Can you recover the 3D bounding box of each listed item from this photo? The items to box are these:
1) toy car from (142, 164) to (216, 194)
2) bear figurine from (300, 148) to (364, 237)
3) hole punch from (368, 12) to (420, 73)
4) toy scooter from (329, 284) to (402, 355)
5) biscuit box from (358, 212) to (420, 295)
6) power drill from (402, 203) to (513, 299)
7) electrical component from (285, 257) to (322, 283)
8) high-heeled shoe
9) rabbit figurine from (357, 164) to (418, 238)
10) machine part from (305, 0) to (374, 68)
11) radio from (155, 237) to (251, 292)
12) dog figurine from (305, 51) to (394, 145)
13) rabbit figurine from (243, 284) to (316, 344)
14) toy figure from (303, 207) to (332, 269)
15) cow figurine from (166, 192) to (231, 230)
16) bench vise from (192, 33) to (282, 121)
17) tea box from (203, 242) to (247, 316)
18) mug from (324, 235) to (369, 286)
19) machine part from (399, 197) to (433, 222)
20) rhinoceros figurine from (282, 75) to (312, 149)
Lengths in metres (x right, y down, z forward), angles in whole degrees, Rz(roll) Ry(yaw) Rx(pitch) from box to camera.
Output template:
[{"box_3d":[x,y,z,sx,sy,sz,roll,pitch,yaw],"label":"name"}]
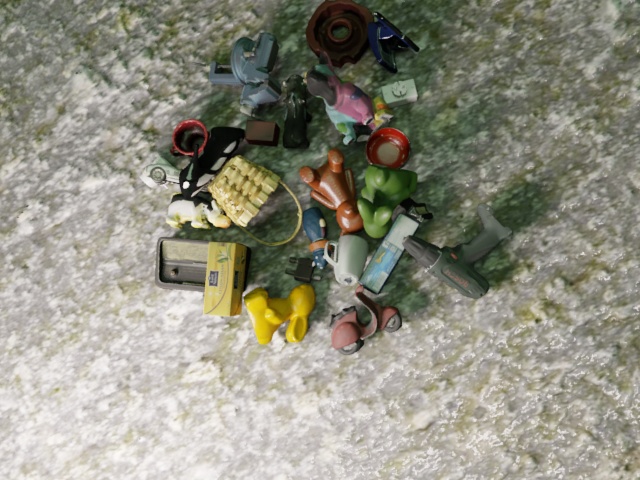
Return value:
[{"box_3d":[-0.348,-0.158,1.367,0.202,0.073,0.056,11,88,-11],"label":"toy car"},{"box_3d":[0.050,-0.102,1.306,0.120,0.132,0.196,-30,74,3],"label":"bear figurine"},{"box_3d":[0.170,-0.490,1.341,0.092,0.142,0.116,-46,68,25],"label":"hole punch"},{"box_3d":[0.091,0.183,1.274,0.184,0.075,0.135,-29,99,11],"label":"toy scooter"},{"box_3d":[0.167,0.035,1.305,0.059,0.063,0.202,31,88,9],"label":"biscuit box"},{"box_3d":[0.336,0.011,1.261,0.232,0.086,0.207,44,82,-4],"label":"power drill"},{"box_3d":[-0.037,0.073,1.337,0.094,0.021,0.063,12,57,10],"label":"electrical component"},{"box_3d":[-0.262,-0.194,1.343,0.086,0.249,0.145,24,120,16],"label":"high-heeled shoe"},{"box_3d":[0.149,-0.081,1.238,0.121,0.159,0.170,13,105,13],"label":"rabbit figurine"},{"box_3d":[0.054,-0.537,1.394,0.179,0.056,0.179,-1,83,9],"label":"machine part"},{"box_3d":[-0.297,0.067,1.355,0.230,0.073,0.131,5,84,8],"label":"radio"},{"box_3d":[0.059,-0.351,1.309,0.108,0.191,0.219,-42,79,39],"label":"dog figurine"},{"box_3d":[-0.085,0.172,1.299,0.173,0.122,0.162,-23,83,-15],"label":"rabbit figurine"},{"box_3d":[-0.003,-0.004,1.330,0.058,0.064,0.154,-11,77,-15],"label":"toy figure"},{"box_3d":[-0.306,-0.076,1.380,0.167,0.068,0.098,3,77,7],"label":"cow figurine"},{"box_3d":[-0.203,-0.424,1.388,0.241,0.129,0.223,11,94,29],"label":"bench vise"},{"box_3d":[-0.221,0.091,1.261,0.068,0.098,0.169,4,87,7],"label":"tea box"},{"box_3d":[0.062,0.048,1.279,0.109,0.081,0.107,23,50,-20],"label":"mug"},{"box_3d":[0.213,-0.094,1.315,0.139,0.084,0.039,43,123,19],"label":"machine part"},{"box_3d":[-0.064,-0.319,1.353,0.073,0.112,0.190,0,77,11],"label":"rhinoceros figurine"}]
